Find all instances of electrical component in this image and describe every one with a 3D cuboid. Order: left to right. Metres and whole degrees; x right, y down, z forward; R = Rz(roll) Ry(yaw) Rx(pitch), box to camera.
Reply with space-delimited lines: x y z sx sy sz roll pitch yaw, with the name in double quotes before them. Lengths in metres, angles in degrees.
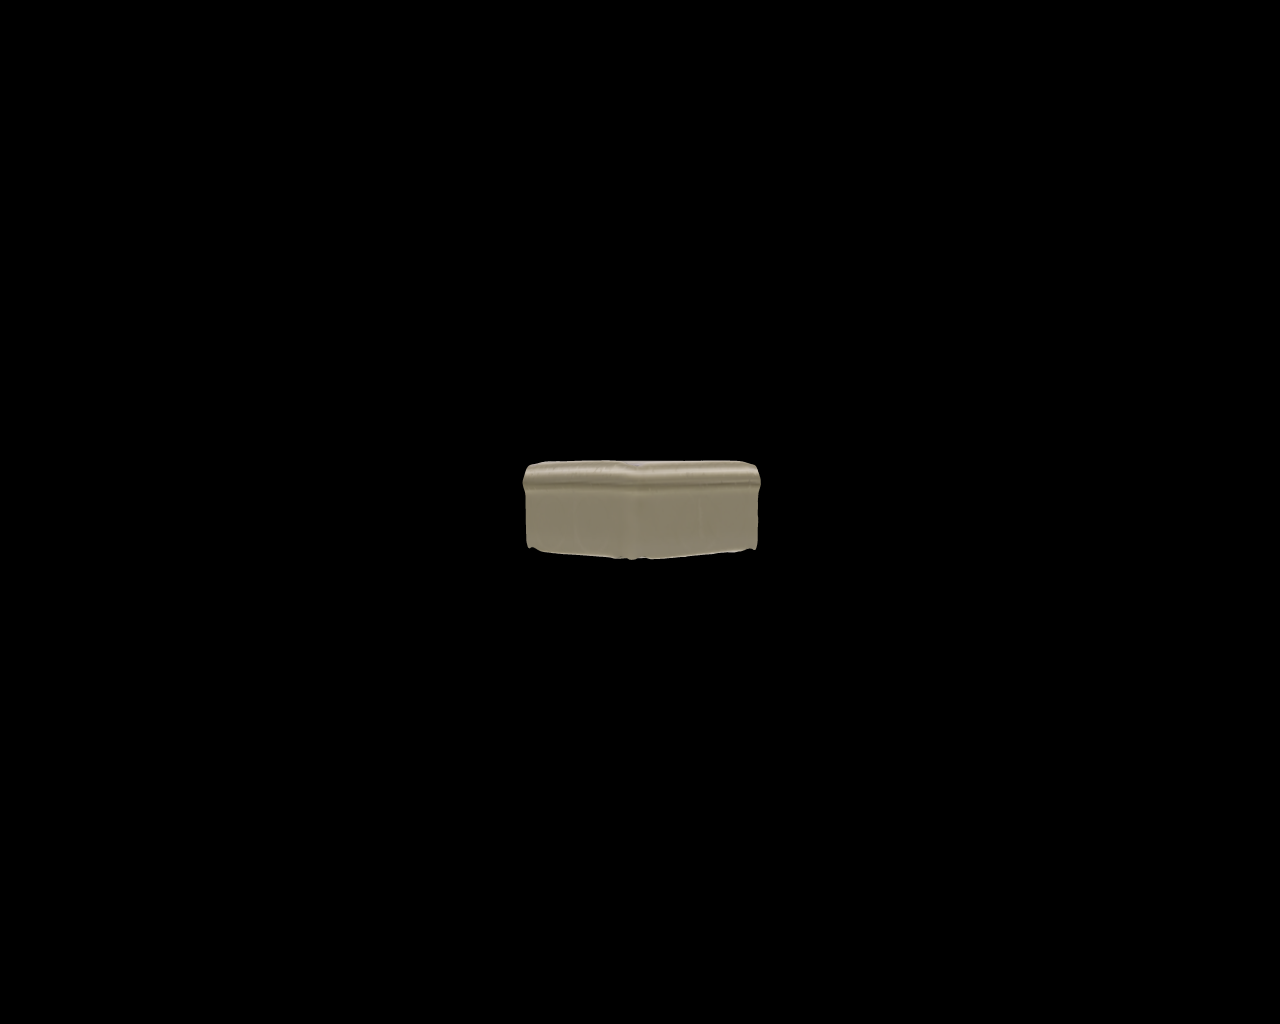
"electrical component" 0.001 -0.003 0.650 0.109 0.056 0.108 -2 3 -40
